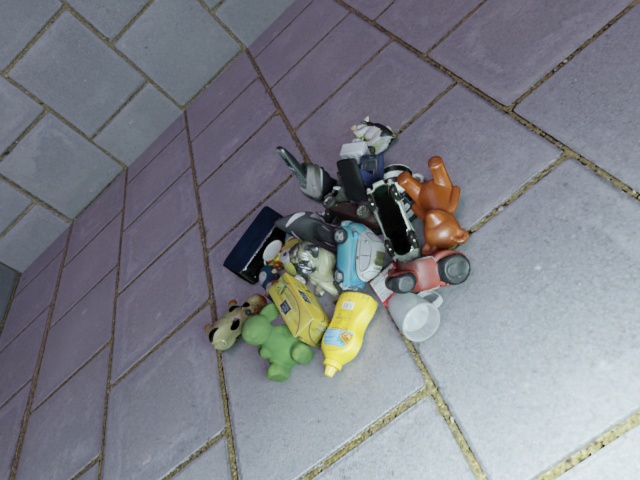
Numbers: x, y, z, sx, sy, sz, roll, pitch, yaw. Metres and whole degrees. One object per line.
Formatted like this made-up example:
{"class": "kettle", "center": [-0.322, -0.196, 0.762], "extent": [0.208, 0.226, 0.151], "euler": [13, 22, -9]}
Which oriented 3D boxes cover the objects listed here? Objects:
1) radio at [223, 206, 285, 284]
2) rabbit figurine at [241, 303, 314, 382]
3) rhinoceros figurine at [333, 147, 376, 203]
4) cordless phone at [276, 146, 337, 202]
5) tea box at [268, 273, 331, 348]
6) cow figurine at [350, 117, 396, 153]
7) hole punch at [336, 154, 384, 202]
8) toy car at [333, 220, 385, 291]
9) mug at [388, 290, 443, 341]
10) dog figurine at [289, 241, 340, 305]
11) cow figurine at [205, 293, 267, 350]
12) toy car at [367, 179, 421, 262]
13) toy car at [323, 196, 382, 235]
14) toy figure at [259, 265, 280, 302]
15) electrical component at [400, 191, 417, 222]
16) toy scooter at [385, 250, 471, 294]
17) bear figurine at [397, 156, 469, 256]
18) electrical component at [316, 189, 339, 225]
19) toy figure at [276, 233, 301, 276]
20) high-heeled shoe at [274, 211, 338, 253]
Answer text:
{"class": "radio", "center": [-0.184, 0.016, 1.630], "extent": [0.229, 0.073, 0.131], "euler": [-56, 36, -7]}
{"class": "rabbit figurine", "center": [-0.113, 0.221, 1.261], "extent": [0.121, 0.170, 0.159], "euler": [-35, 37, 19]}
{"class": "rhinoceros figurine", "center": [0.098, -0.179, 1.479], "extent": [0.112, 0.073, 0.190], "euler": [6, 57, 29]}
{"class": "cordless phone", "center": [-0.046, -0.208, 1.594], "extent": [0.089, 0.184, 0.147], "euler": [-48, 33, -7]}
{"class": "tea box", "center": [-0.044, 0.166, 1.280], "extent": [0.068, 0.098, 0.170], "euler": [-45, 46, 9]}
{"class": "cow figurine", "center": [0.153, -0.315, 1.579], "extent": [0.098, 0.068, 0.167], "euler": [-39, 38, 6]}
{"class": "hole punch", "center": [0.112, -0.160, 1.360], "extent": [0.092, 0.115, 0.142], "euler": [-21, 13, -22]}
{"class": "toy car", "center": [0.094, 0.035, 1.217], "extent": [0.103, 0.109, 0.161], "euler": [-3, 77, 36]}
{"class": "mug", "center": [0.189, 0.137, 1.091], "extent": [0.109, 0.080, 0.107], "euler": [-46, 25, -3]}
{"class": "dog figurine", "center": [-0.016, 0.049, 1.304], "extent": [0.172, 0.190, 0.121], "euler": [16, 69, 55]}
{"class": "cow figurine", "center": [-0.223, 0.221, 1.462], "extent": [0.195, 0.085, 0.127], "euler": [-44, 28, 3]}
{"class": "toy car", "center": [0.167, -0.042, 1.224], "extent": [0.073, 0.056, 0.201], "euler": [-23, 78, 16]}
{"class": "toy car", "center": [0.087, -0.070, 1.385], "extent": [0.202, 0.089, 0.053], "euler": [22, 78, 51]}
{"class": "toy figure", "center": [-0.131, 0.128, 1.476], "extent": [0.058, 0.064, 0.155], "euler": [-9, 32, -13]}
{"class": "electrical component", "center": [0.204, -0.080, 1.291], "extent": [0.119, 0.074, 0.048], "euler": [-44, 33, 3]}
{"class": "toy scooter", "center": [0.208, 0.065, 1.107], "extent": [0.184, 0.075, 0.135], "euler": [-13, 6, -13]}
{"class": "bear figurine", "center": [0.248, -0.069, 1.183], "extent": [0.120, 0.131, 0.196], "euler": [-24, 35, 27]}
{"class": "electrical component", "center": [0.037, -0.092, 1.511], "extent": [0.078, 0.045, 0.102], "euler": [5, 61, 52]}
{"class": "toy figure", "center": [-0.057, 0.020, 1.478], "extent": [0.082, 0.089, 0.180], "euler": [-42, 24, 30]}
{"class": "high-heeled shoe", "center": [-0.003, -0.004, 1.363], "extent": [0.249, 0.086, 0.145], "euler": [4, 27, 5]}
